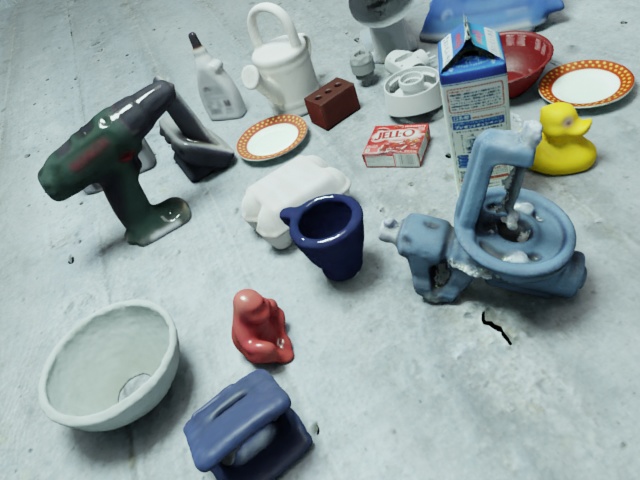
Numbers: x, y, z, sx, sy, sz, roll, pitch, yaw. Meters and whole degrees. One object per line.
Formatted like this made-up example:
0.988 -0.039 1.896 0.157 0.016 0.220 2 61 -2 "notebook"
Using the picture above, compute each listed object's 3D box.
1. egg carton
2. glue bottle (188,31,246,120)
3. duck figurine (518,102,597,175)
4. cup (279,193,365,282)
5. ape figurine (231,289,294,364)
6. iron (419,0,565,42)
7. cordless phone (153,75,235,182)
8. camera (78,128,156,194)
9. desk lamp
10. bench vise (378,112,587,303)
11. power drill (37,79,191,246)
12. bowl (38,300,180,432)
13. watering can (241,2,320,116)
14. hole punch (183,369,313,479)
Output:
-0.035 -0.057 0.811 0.150 0.070 0.107 -35 43 -15 "egg carton"
-0.201 -0.304 1.061 0.078 0.173 0.037 1 46 23 "glue bottle"
0.304 -0.139 0.745 0.104 0.086 0.078 13 52 33 "duck figurine"
0.007 0.003 0.712 0.117 0.095 0.092 14 52 33 "cup"
-0.071 0.093 0.651 0.076 0.092 0.078 5 48 27 "ape figurine"
0.298 -0.449 1.033 0.257 0.142 0.118 -6 44 17 "iron"
-0.231 -0.206 0.962 0.094 0.185 0.147 -35 43 -15 "cordless phone"
-0.395 -0.178 1.064 0.143 0.101 0.136 -24 41 -3 "camera"
0.106 -0.437 1.045 0.118 0.214 0.203 -16 42 6 "desk lamp"
0.156 -0.016 0.575 0.207 0.220 0.121 -11 42 11 "bench vise"
-0.280 -0.102 0.855 0.230 0.209 0.075 -32 42 -12 "power drill"
-0.230 0.155 0.664 0.167 0.075 0.167 -12 42 11 "bowl"
-0.070 -0.316 1.005 0.100 0.194 0.173 -6 44 17 "watering can"
-0.080 0.181 0.562 0.109 0.091 0.100 -35 43 -15 "hole punch"
